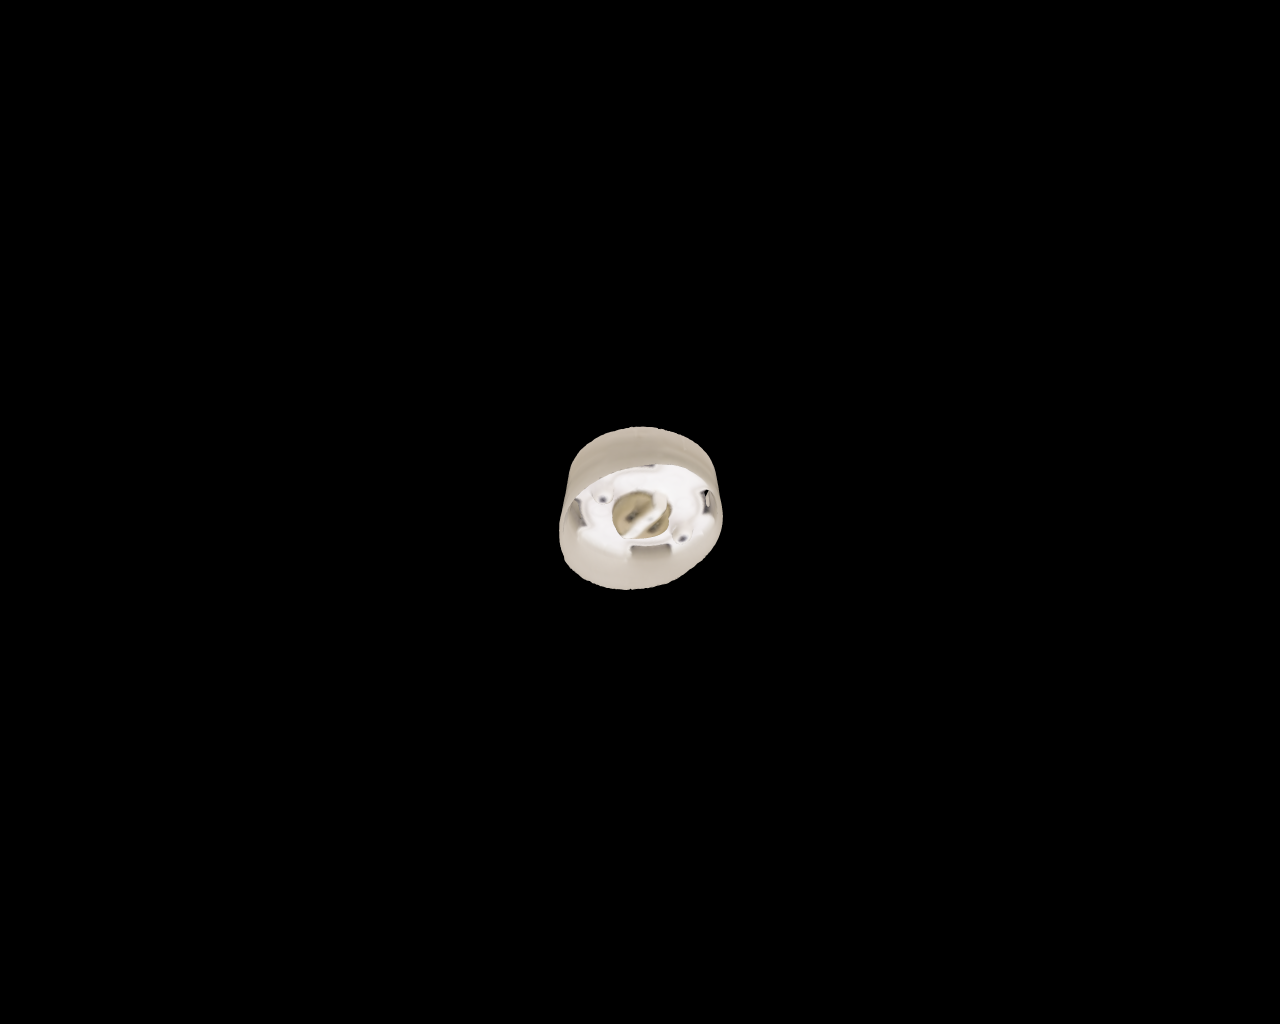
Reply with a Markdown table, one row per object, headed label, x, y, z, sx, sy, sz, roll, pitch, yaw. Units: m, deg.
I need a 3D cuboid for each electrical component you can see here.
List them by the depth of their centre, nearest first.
| label | x | y | z | sx | sy | sz | roll | pitch | yaw |
| --- | --- | --- | --- | --- | --- | --- | --- | --- | --- |
| electrical component | 0.001 | -0.003 | 0.650 | 0.099 | 0.064 | 0.099 | 0 | -40 | 0 |
